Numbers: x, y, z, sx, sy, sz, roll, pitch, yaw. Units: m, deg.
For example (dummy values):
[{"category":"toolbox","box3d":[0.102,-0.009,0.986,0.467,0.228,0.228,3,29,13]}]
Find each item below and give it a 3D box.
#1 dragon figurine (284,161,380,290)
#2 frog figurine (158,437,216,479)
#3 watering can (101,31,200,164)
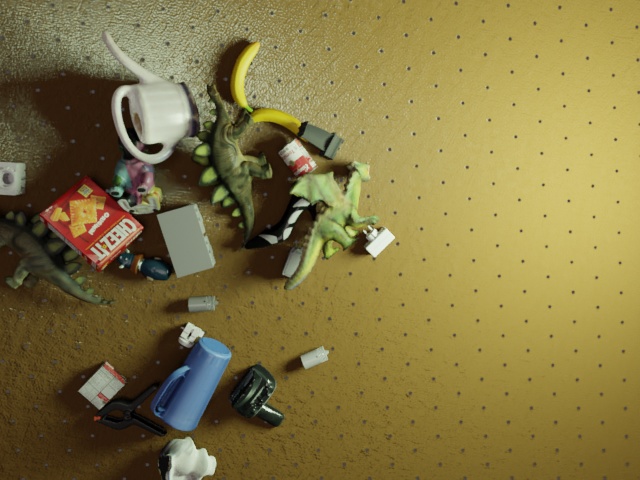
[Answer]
[{"category":"dragon figurine","box3d":[0.004,-0.072,1.428,0.414,0.241,0.122,-38,9,-16]},{"category":"frog figurine","box3d":[-0.393,0.656,1.534,0.159,0.137,0.122,1,-1,-38]},{"category":"watering can","box3d":[-0.441,-0.379,1.361,0.226,0.346,0.104,-16,9,-35]}]
